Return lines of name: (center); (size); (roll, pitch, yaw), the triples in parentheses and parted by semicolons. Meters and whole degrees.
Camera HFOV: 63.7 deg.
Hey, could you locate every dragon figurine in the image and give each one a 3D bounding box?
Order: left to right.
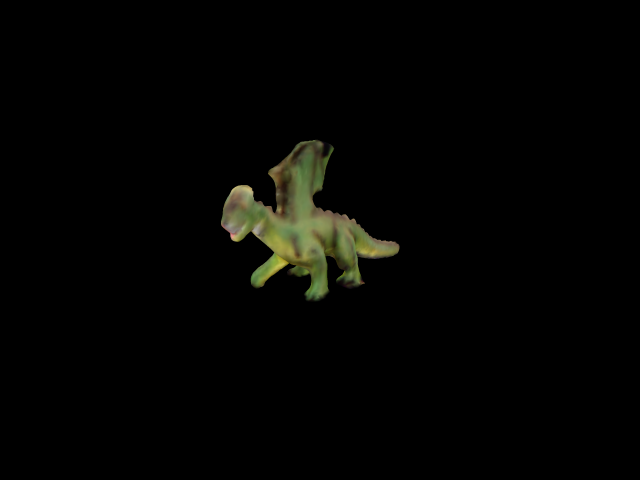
dragon figurine: (0.003, -0.043, 0.850); (0.123, 0.240, 0.414); (14, 22, 41)
